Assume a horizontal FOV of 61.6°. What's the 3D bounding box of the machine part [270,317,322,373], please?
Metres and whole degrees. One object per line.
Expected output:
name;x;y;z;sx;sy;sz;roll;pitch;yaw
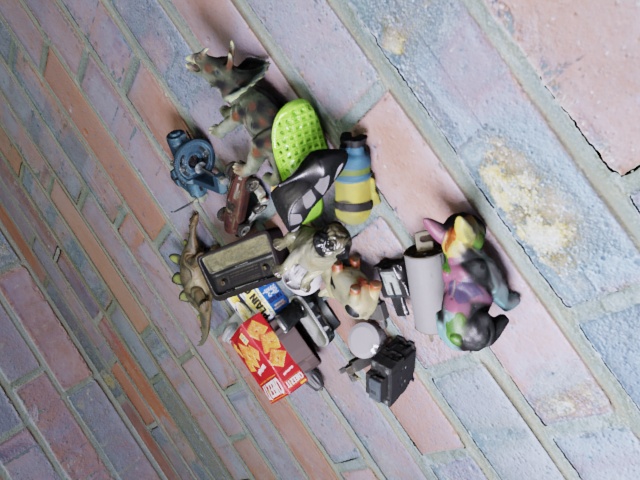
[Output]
machine part;-0.063;0.258;1.370;0.179;0.056;0.179;54;176;5

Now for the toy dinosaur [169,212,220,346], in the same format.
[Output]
toy dinosaur;-0.368;0.140;1.635;0.199;0.105;0.470;18;117;46

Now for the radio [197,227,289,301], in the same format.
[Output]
radio;-0.188;0.064;1.358;0.230;0.073;0.131;-20;91;26

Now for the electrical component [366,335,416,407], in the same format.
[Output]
electrical component;0.155;0.294;1.183;0.058;0.134;0.114;19;128;37

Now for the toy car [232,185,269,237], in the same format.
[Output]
toy car;-0.187;-0.076;1.357;0.073;0.056;0.201;54;137;9

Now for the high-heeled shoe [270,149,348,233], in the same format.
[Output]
high-heeled shoe;-0.018;-0.098;1.072;0.086;0.145;0.248;61;169;16

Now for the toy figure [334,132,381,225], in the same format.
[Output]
toy figure;0.062;-0.117;1.060;0.082;0.089;0.179;25;132;40

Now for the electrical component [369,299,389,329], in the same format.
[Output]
electrical component;0.122;0.158;1.218;0.063;0.021;0.094;-3;112;45

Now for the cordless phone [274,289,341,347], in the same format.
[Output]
cordless phone;-0.035;0.200;1.267;0.089;0.184;0.146;-33;89;20

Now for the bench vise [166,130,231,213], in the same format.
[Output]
bench vise;-0.307;-0.165;1.377;0.241;0.129;0.223;27;133;37

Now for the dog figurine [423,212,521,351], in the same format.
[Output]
dog figurine;0.244;0.060;0.930;0.109;0.191;0.219;-2;127;52

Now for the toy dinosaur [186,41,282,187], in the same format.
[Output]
toy dinosaur;-0.118;-0.237;1.152;0.192;0.131;0.404;-34;98;40

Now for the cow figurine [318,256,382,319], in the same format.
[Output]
cow figurine;0.059;0.104;1.178;0.195;0.085;0.127;-133;40;-53

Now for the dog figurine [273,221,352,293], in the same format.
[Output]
dog figurine;0.000;-0.001;1.145;0.190;0.121;0.172;-40;40;36

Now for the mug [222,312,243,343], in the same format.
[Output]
mug;-0.240;0.249;1.572;0.081;0.109;0.107;43;123;24

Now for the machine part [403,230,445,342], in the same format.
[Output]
machine part;0.212;0.095;1.049;0.079;0.079;0.243;8;120;42

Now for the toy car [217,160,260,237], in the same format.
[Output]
toy car;-0.199;-0.095;1.279;0.089;0.053;0.202;41;135;25

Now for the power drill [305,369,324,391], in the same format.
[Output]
power drill;-0.104;0.360;1.520;0.232;0.086;0.207;51;142;11

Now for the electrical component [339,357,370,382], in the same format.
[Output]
electrical component;0.102;0.296;1.270;0.045;0.102;0.078;62;162;7

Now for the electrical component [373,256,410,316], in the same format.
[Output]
electrical component;0.166;0.096;1.117;0.075;0.048;0.119;-14;103;48
